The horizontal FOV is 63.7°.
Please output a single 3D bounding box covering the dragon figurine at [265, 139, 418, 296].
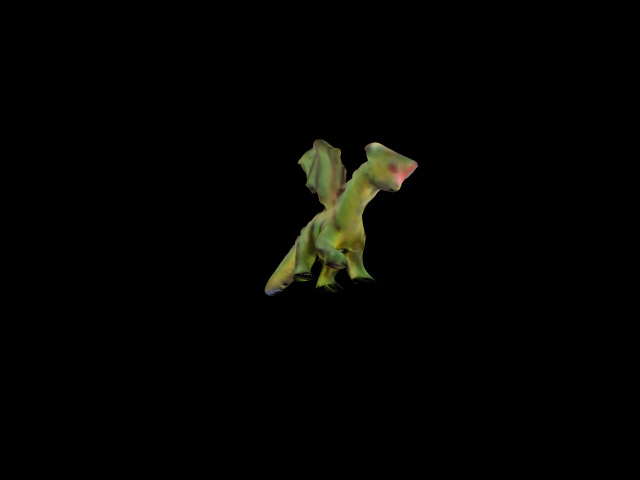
[{"bbox_3d":[0.003,-0.043,0.850,0.122,0.246,0.406,11,-17,-34],"label":"dragon figurine"}]
